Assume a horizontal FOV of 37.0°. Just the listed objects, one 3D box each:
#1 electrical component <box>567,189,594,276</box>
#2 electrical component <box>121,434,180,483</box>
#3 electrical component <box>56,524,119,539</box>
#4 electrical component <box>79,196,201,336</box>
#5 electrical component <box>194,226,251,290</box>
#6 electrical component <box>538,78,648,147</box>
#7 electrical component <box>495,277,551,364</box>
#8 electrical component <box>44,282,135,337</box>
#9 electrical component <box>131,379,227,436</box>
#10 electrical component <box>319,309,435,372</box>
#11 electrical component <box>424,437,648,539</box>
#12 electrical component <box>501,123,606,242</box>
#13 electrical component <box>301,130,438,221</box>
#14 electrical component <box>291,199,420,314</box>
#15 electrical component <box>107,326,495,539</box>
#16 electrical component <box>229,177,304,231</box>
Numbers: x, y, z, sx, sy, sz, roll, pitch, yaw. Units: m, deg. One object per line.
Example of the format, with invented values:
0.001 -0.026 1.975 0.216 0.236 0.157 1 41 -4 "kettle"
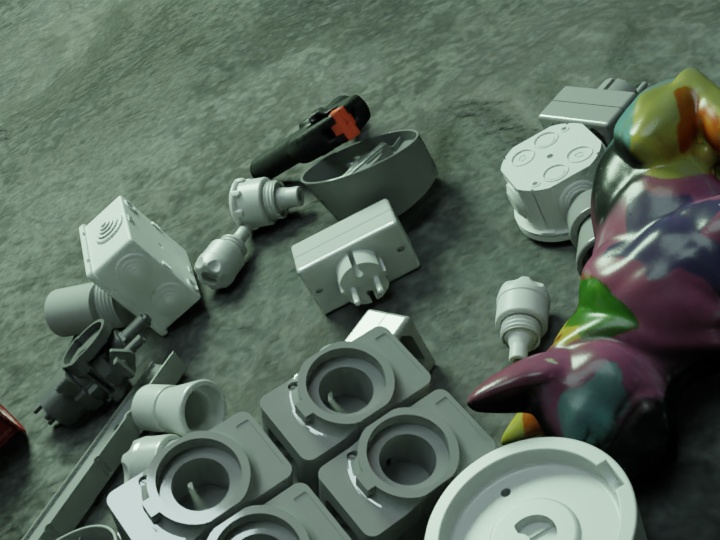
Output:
0.162 -0.022 0.710 0.045 0.045 0.055 -19 36 16 "electrical component"
-0.127 0.133 0.732 0.062 0.043 0.043 -10 40 25 "electrical component"
-0.181 0.205 0.663 0.099 0.064 0.099 -20 36 15 "electrical component"
-0.183 -0.006 0.900 0.048 0.100 0.099 -41 34 7 "electrical component"
-0.112 -0.013 0.912 0.035 0.035 0.061 -1 42 36 "electrical component"
0.187 -0.118 0.808 0.066 0.047 0.076 17 56 47 "electrical component"
0.104 0.035 0.690 0.035 0.035 0.061 -12 41 25 "electrical component"
-0.228 0.032 0.933 0.081 0.043 0.043 -10 40 27 "electrical component"
-0.134 0.101 0.780 0.065 0.044 0.044 -3 43 41 "electrical component"
-0.007 0.070 0.717 0.076 0.047 0.083 9 51 43 "electrical component"
0.093 0.145 0.538 0.108 0.060 0.108 -20 36 15 "electrical component"
0.144 -0.062 0.767 0.080 0.051 0.080 -20 36 15 "electrical component"
0.010 -0.077 0.867 0.099 0.064 0.099 -31 22 14 "electrical component"
0.000 0.000 0.800 0.083 0.047 0.075 -27 35 5 "electrical component"
-0.030 0.120 0.591 0.186 0.060 0.105 -31 59 -23 "electrical component"
-0.080 -0.060 0.939 0.062 0.048 0.048 -7 40 19 "electrical component"
